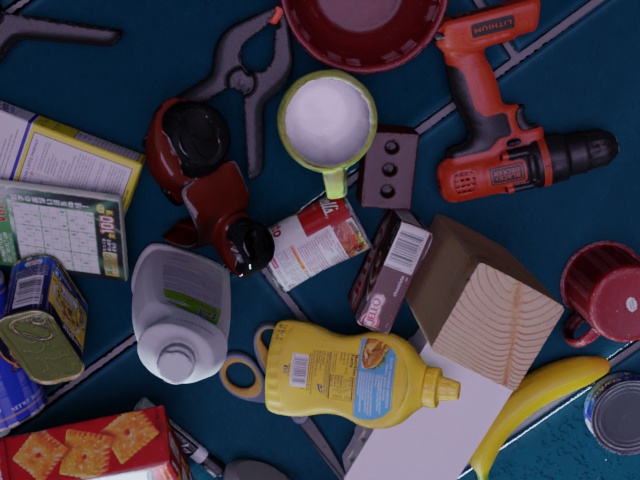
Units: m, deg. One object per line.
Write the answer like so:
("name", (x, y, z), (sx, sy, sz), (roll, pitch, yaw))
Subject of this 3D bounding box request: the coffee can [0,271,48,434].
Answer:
("coffee can", (-0.341, 0.113, 1.058), (0.103, 0.103, 0.140), (-16, 104, 0))

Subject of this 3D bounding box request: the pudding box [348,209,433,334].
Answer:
("pudding box", (0.068, 0.027, 1.069), (0.039, 0.090, 0.113), (23, 101, -11))

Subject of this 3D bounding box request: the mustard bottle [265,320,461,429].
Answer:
("mustard bottle", (0.044, 0.137, 1.062), (0.192, 0.058, 0.096), (6, 86, 17))

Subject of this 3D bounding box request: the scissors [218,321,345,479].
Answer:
("scissors", (-0.043, 0.185, 1.137), (0.096, 0.016, 0.202), (-18, 103, -2))

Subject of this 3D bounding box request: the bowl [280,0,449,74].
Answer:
("bowl", (0.040, -0.242, 1.018), (0.162, 0.055, 0.162), (-1, 104, -3))

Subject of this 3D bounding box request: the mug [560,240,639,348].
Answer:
("mug", (0.295, 0.064, 1.095), (0.093, 0.081, 0.117), (42, 98, -12))

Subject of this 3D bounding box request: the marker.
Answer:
("marker", (-0.148, 0.212, 1.137), (0.121, 0.020, 0.020), (43, 98, -12))

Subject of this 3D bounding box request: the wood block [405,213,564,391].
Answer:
("wood block", (0.146, 0.052, 1.020), (0.090, 0.206, 0.091), (27, 100, -10))

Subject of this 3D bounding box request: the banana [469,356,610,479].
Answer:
("banana", (0.221, 0.182, 1.146), (0.198, 0.037, 0.069), (-46, 121, 9))

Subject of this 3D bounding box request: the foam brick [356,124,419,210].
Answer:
("foam brick", (0.067, -0.074, 1.063), (0.053, 0.051, 0.078), (3, 104, -4))

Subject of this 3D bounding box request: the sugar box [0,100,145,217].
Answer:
("sugar box", (-0.270, -0.070, 1.046), (0.176, 0.048, 0.093), (22, 106, -6))

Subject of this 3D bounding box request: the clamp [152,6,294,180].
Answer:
("clamp", (-0.087, -0.155, 1.042), (0.120, 0.039, 0.171), (19, 102, -11))

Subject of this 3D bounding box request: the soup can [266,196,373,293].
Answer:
("soup can", (-0.007, 0.001, 1.069), (0.102, 0.068, 0.068), (-28, 104, 4))

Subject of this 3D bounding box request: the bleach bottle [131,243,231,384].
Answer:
("bleach bottle", (-0.133, 0.071, 0.983), (0.102, 0.251, 0.068), (18, 102, -8))

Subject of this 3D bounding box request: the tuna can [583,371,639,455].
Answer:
("tuna can", (0.330, 0.186, 1.152), (0.086, 0.034, 0.086), (-1, 104, -3))

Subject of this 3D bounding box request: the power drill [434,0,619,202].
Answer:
("power drill", (0.194, -0.139, 1.052), (0.184, 0.057, 0.187), (-13, 104, 0))

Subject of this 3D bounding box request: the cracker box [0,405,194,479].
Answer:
("cracker box", (-0.242, 0.248, 1.075), (0.213, 0.072, 0.164), (-11, 144, -1))

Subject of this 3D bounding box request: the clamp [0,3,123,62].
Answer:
("clamp", (-0.313, -0.228, 1.009), (0.210, 0.036, 0.164), (-22, 104, 2))

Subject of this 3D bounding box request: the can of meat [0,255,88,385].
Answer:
("can of meat", (-0.268, 0.077, 1.046), (0.057, 0.084, 0.102), (-14, 132, 8))
